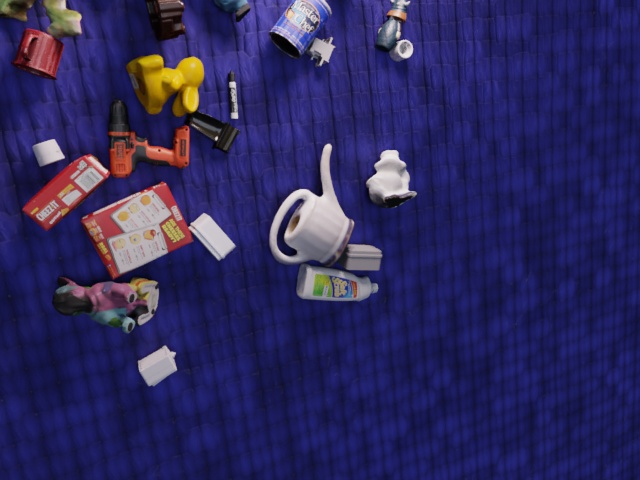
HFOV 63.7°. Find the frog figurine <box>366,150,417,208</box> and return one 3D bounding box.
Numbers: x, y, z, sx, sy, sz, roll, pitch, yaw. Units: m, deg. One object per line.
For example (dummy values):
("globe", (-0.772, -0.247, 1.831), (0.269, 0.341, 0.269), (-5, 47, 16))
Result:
("frog figurine", (0.198, -0.178, 1.514), (0.138, 0.162, 0.120), (-15, -20, -11))

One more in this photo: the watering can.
("watering can", (0.004, -0.072, 1.432), (0.222, 0.348, 0.105), (32, -3, -25))

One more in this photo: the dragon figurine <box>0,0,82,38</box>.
("dragon figurine", (-0.658, -0.585, 1.079), (0.408, 0.242, 0.123), (37, 1, -10))
